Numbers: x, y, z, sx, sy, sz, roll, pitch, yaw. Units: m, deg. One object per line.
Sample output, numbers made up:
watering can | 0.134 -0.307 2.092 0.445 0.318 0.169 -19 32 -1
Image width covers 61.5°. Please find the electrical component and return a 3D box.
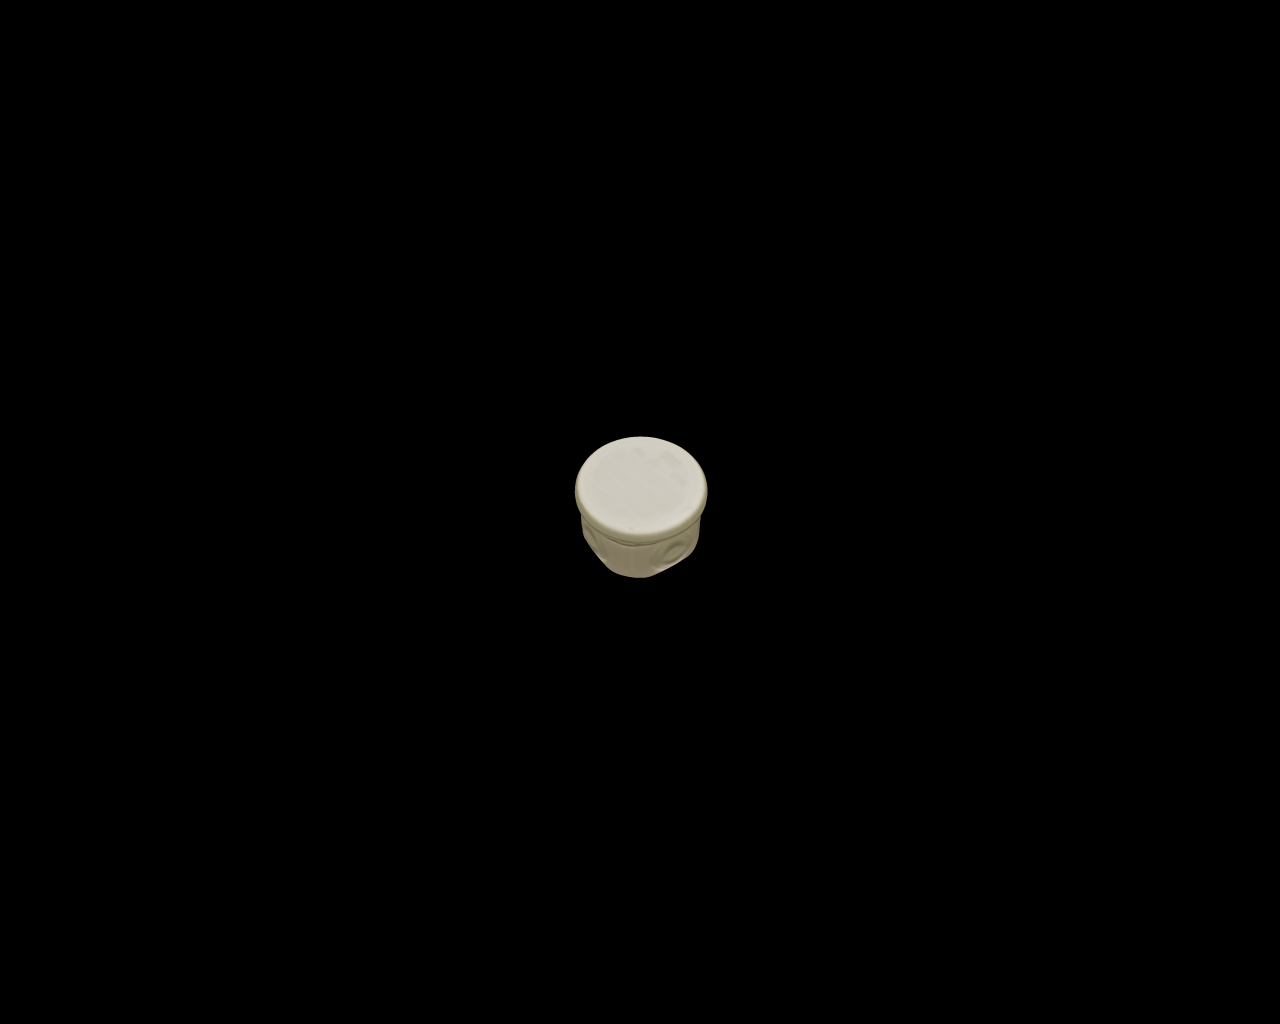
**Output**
electrical component | 0.001 -0.003 0.650 0.080 0.080 0.050 0 -38 0
